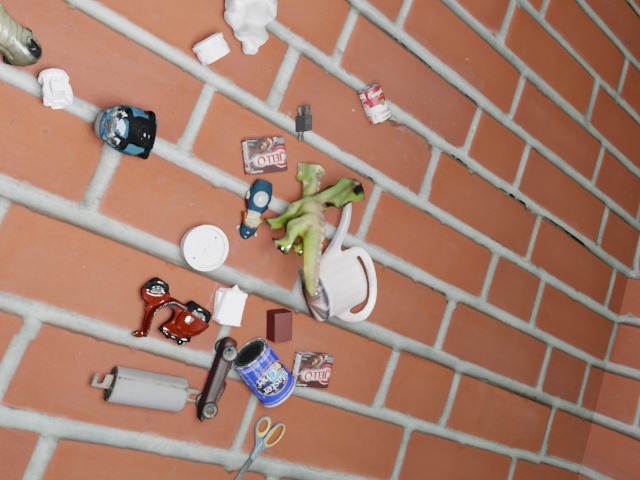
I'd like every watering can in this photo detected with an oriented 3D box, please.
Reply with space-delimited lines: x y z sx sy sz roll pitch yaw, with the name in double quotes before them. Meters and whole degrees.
"watering can" 0.045 0.076 1.399 0.226 0.104 0.344 -23 104 -28

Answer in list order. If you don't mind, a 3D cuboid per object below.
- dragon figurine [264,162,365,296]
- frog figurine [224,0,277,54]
"dragon figurine" 0.004 -0.063 1.246 0.241 0.419 0.120 -41 131 9
"frog figurine" -0.168 -0.548 1.273 0.139 0.124 0.155 -33 145 -34
